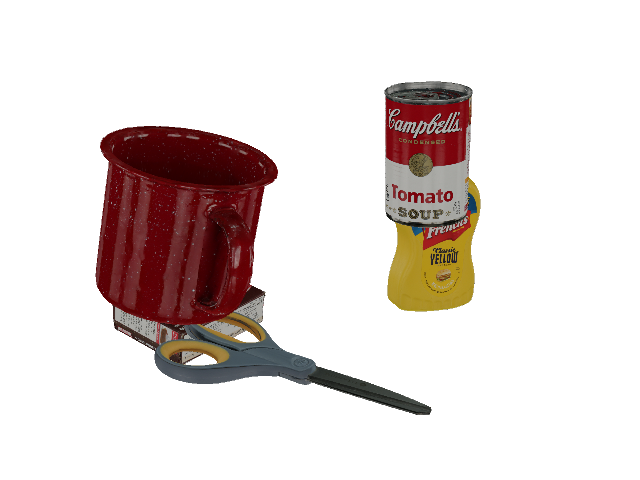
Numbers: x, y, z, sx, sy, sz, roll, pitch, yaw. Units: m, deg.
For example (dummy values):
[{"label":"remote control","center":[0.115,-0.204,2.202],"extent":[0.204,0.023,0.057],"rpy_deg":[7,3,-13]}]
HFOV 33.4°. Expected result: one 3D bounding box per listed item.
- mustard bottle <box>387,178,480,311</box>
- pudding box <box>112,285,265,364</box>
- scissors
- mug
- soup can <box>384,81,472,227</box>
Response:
[{"label":"mustard bottle","center":[0.126,-0.021,1.158],"extent":[0.096,0.192,0.058],"rpy_deg":[-4,20,-20]},{"label":"pudding box","center":[-0.120,0.063,0.980],"extent":[0.090,0.039,0.113],"rpy_deg":[22,33,32]},{"label":"scissors","center":[-0.032,0.094,0.735],"extent":[0.202,0.016,0.096],"rpy_deg":[24,33,36]},{"label":"mug","center":[-0.068,-0.003,0.560],"extent":[0.093,0.081,0.117],"rpy_deg":[-5,27,-36]},{"label":"soup can","center":[0.084,-0.069,0.842],"extent":[0.068,0.102,0.068],"rpy_deg":[-1,20,0]}]
